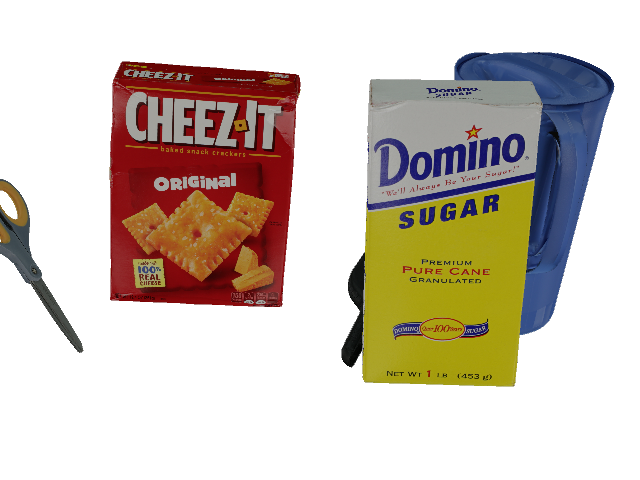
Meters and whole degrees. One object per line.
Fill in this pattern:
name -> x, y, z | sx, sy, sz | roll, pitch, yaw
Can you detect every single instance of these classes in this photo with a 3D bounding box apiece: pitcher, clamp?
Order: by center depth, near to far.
pitcher -> 0.174, -0.035, 0.940 | 0.145, 0.243, 0.149 | 20, 33, 27
clamp -> 0.084, 0.072, 1.189 | 0.120, 0.171, 0.039 | 5, -43, -3

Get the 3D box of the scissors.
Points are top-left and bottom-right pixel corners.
scissors -> -0.297, 0.017, 1.104 | 0.016, 0.201, 0.096 | -26, 26, 25

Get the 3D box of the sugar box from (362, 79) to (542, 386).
sugar box -> 0.071, -0.002, 0.609 | 0.093, 0.176, 0.048 | 1, 27, 2

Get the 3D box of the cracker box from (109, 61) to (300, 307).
cracker box -> -0.108, -0.047, 0.978 | 0.164, 0.214, 0.072 | 4, 23, -4
